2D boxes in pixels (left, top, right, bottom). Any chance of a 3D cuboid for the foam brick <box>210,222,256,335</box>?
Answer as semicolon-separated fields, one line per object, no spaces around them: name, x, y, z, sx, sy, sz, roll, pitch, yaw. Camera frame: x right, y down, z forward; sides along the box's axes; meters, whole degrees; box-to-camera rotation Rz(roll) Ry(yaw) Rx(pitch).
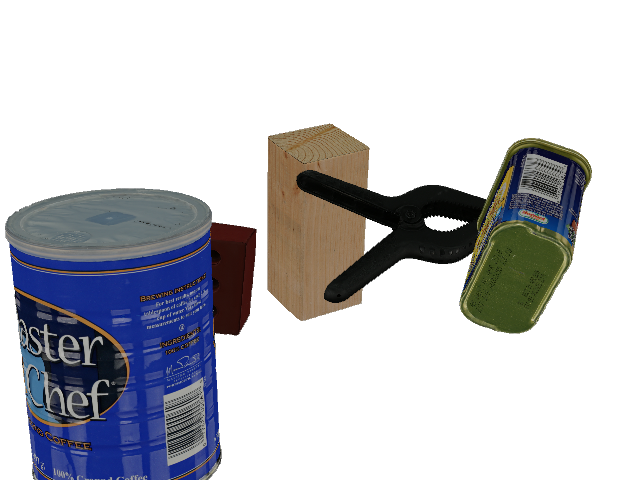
foam brick;-0.083;0.029;0.854;0.053;0.078;0.051;6;14;6

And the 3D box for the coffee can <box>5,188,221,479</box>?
coffee can;-0.105;0.053;0.558;0.103;0.140;0.103;-1;18;0

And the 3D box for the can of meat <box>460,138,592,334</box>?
can of meat;0.132;0.000;0.694;0.057;0.102;0.083;20;46;4

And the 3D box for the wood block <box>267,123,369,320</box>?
wood block;-0.006;-0.022;1.269;0.090;0.206;0.090;-15;32;-27

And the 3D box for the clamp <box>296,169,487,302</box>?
clamp;0.084;-0.006;1.065;0.210;0.164;0.036;0;-39;-6
